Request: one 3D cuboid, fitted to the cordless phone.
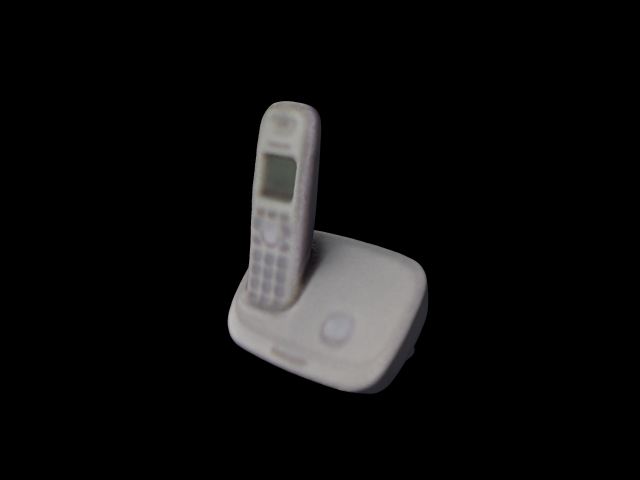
[{"bbox_3d":[0.004,0.001,0.400,0.147,0.185,0.094,14,24,34],"label":"cordless phone"}]
